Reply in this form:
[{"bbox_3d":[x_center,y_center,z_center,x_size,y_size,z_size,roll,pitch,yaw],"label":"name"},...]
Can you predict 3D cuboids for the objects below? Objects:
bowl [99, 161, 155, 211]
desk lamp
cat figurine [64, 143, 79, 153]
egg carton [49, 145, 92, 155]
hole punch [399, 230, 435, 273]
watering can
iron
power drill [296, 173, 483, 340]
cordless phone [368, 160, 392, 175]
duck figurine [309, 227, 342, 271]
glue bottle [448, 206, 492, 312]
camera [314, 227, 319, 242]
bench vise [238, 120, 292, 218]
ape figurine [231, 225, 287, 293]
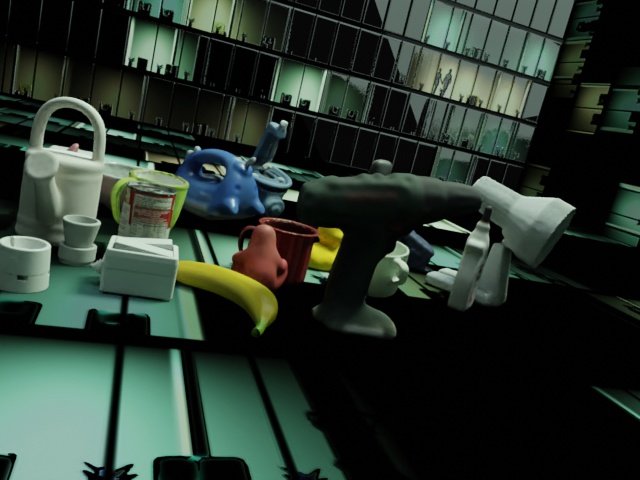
[{"bbox_3d":[-0.345,-0.088,1.037,0.167,0.075,0.167,13,12,-3],"label":"bowl"},{"bbox_3d":[0.315,0.007,1.006,0.202,0.213,0.118,21,14,30],"label":"desk lamp"},{"bbox_3d":[-0.403,-0.094,0.896,0.067,0.118,0.127,9,13,-19],"label":"cat figurine"},{"bbox_3d":[-0.490,-0.139,1.122,0.107,0.069,0.150,9,13,-20],"label":"egg carton"},{"bbox_3d":[0.180,0.007,1.151,0.101,0.091,0.108,13,12,-5],"label":"hole punch"},{"bbox_3d":[-0.345,-0.094,0.775,0.101,0.194,0.172,7,14,-29],"label":"watering can"},{"bbox_3d":[-0.229,-0.128,1.189,0.257,0.141,0.119,21,14,33],"label":"iron"},{"bbox_3d":[0.074,0.013,0.719,0.230,0.208,0.075,11,12,-13],"label":"power drill"},{"bbox_3d":[0.089,-0.101,1.318,0.148,0.185,0.093,7,14,-30],"label":"cordless phone"},{"bbox_3d":[0.009,0.004,0.985,0.105,0.086,0.077,3,16,-42],"label":"duck figurine"},{"bbox_3d":[0.251,0.028,0.934,0.037,0.173,0.078,18,13,20],"label":"glue bottle"},{"bbox_3d":[0.035,-0.039,1.174,0.142,0.101,0.137,21,14,30],"label":"camera"},{"bbox_3d":[-0.145,-0.176,1.312,0.206,0.220,0.122,21,14,31],"label":"bench vise"},{"bbox_3d":[-0.080,0.024,0.778,0.078,0.092,0.076,14,12,0],"label":"ape figurine"}]
